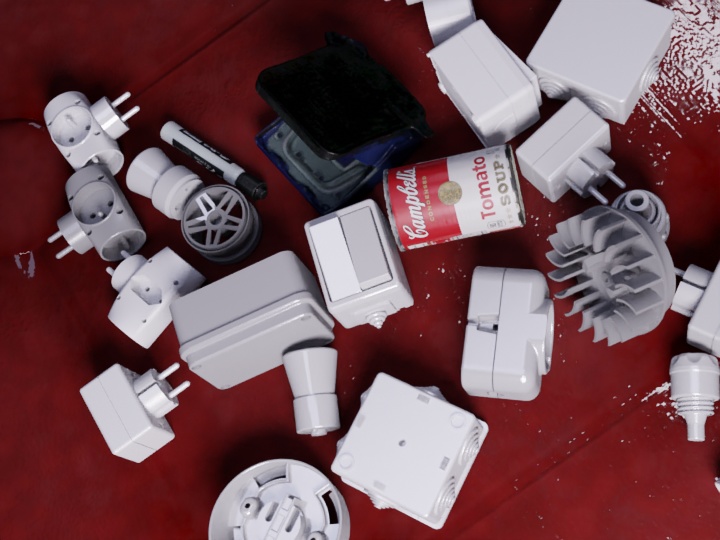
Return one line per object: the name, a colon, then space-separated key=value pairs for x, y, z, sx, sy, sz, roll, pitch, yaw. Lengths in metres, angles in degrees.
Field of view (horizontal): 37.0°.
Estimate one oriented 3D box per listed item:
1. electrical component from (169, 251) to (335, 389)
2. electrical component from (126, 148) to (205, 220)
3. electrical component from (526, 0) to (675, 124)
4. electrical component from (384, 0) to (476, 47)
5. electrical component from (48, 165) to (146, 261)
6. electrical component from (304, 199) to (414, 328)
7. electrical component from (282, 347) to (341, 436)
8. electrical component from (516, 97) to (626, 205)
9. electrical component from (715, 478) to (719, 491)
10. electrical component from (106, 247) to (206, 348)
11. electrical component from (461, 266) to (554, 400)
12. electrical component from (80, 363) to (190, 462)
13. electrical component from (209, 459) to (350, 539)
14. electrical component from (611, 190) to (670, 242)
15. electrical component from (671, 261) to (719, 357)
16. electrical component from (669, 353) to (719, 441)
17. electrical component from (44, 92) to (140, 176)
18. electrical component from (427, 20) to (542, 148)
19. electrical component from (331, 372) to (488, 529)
electrical component: x=-0.085 y=0.042 z=0.859 sx=0.113 sy=0.078 sz=0.057 roll=-24 pitch=64 yaw=6
electrical component: x=-0.170 y=-0.075 z=0.940 sx=0.055 sy=0.045 sz=0.045 roll=34 pitch=83 yaw=22
electrical component: x=0.196 y=-0.177 z=0.873 sx=0.100 sy=0.048 sz=0.099 roll=28 pitch=81 yaw=22
electrical component: x=0.055 y=-0.254 z=0.936 sx=0.074 sy=0.052 sz=0.138 roll=-13 pitch=69 yaw=11
electrical component: x=-0.239 y=-0.040 z=0.948 sx=0.079 sy=0.044 sz=0.077 roll=-34 pitch=66 yaw=2
electrical component: x=0.000 y=0.000 z=0.859 sx=0.062 sy=0.061 sz=0.096 roll=-20 pitch=68 yaw=8
electrical component: x=-0.036 y=0.097 z=0.847 sx=0.044 sy=0.044 sz=0.065 roll=-11 pitch=74 yaw=12
electrical component: x=0.174 y=-0.083 z=0.847 sx=0.066 sy=0.047 sz=0.076 roll=-43 pitch=66 yaw=-2
electrical component: x=0.300 y=0.151 z=0.735 sx=0.077 sy=0.043 sz=0.079 roll=-40 pitch=67 yaw=-1
electrical component: x=-0.184 y=0.013 z=0.915 sx=0.079 sy=0.043 sz=0.077 roll=38 pitch=85 yaw=24
electrical component: x=0.114 y=0.048 z=0.815 sx=0.059 sy=0.053 sz=0.095 roll=4 pitch=73 yaw=16
electrical component: x=-0.175 y=0.106 z=0.878 sx=0.077 sy=0.047 sz=0.065 roll=-36 pitch=66 yaw=1
electrical component: x=-0.058 y=0.192 z=0.807 sx=0.099 sy=0.064 sz=0.099 roll=-5 pitch=71 yaw=14
electrical component: x=0.210 y=-0.041 z=0.815 sx=0.048 sy=0.062 sz=0.048 roll=-5 pitch=70 yaw=14
electrical component: x=0.254 y=0.020 z=0.790 sx=0.077 sy=0.047 sz=0.065 roll=25 pitch=80 yaw=22
electrical component: x=0.242 y=0.092 z=0.776 sx=0.035 sy=0.035 sz=0.061 roll=-1 pitch=74 yaw=15
electrical component: x=-0.237 y=-0.131 z=0.978 sx=0.079 sy=0.044 sz=0.077 roll=-36 pitch=66 yaw=1
electrical component: x=0.102 y=-0.157 z=0.885 sx=0.061 sy=0.061 sz=0.096 roll=-33 pitch=66 yaw=3
electrical component: x=0.037 y=0.134 z=0.810 sx=0.100 sy=0.048 sz=0.099 roll=23 pitch=78 yaw=22
